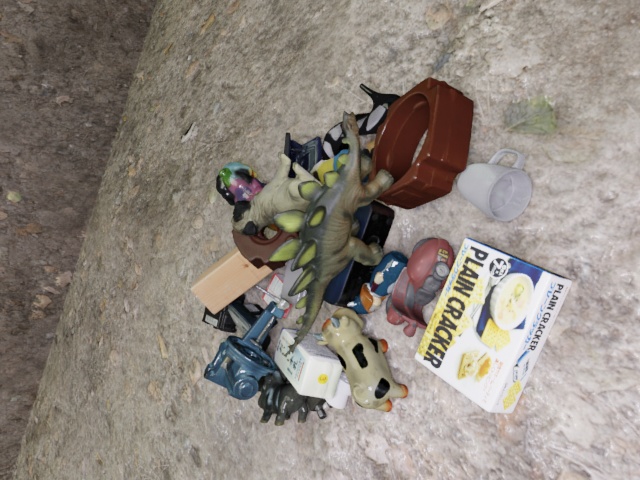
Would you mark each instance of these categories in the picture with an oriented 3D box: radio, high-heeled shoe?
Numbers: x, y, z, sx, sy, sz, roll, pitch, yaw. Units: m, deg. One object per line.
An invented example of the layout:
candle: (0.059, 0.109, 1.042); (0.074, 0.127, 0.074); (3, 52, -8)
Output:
radio: (0.057, 0.019, 1.093); (0.131, 0.073, 0.229); (28, 101, 51)
high-heeled shoe: (0.098, -0.216, 1.148); (0.145, 0.086, 0.248); (45, 137, 16)

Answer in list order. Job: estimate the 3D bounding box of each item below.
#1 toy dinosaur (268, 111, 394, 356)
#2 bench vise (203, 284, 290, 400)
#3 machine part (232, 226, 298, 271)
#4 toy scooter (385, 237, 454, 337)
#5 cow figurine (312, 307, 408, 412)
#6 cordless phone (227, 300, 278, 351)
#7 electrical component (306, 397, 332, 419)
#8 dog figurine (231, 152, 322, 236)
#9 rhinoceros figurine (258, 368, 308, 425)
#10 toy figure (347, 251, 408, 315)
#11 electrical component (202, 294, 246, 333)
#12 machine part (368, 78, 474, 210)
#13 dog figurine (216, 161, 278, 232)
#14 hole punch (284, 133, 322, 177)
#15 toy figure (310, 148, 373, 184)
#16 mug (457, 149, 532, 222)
toy dinosaur: (0.010, 0.007, 0.944); (0.105, 0.198, 0.470); (37, 132, 43)
bench vise: (-0.144, 0.219, 1.132); (0.240, 0.129, 0.224); (-56, 12, 1)
machine part: (-0.111, -0.022, 1.197); (0.179, 0.056, 0.179); (-8, 68, 20)
toy scooter: (0.167, 0.088, 0.900); (0.183, 0.075, 0.135); (-61, 7, 24)
cow figurine: (0.066, 0.209, 0.970); (0.085, 0.127, 0.195); (-45, 49, 29)
cordless phone: (-0.188, 0.255, 1.315); (0.147, 0.088, 0.184); (30, 105, 52)
electrical component: (-0.003, 0.316, 1.105); (0.063, 0.021, 0.094); (-57, 40, 22)
dog figurine: (-0.082, -0.062, 1.110); (0.190, 0.121, 0.173); (-51, 39, 0)
rhinoceros figurine: (-0.093, 0.335, 1.156); (0.190, 0.073, 0.112); (-9, 81, 61)
toy figure: (0.108, 0.089, 1.008); (0.154, 0.064, 0.058); (-57, 35, 26)
electrical component: (-0.258, 0.172, 1.451); (0.115, 0.058, 0.134); (14, 88, 51)
machine part: (0.177, -0.165, 0.956); (0.201, 0.087, 0.201); (-24, 53, 63)
dog figurine: (-0.158, -0.100, 1.326); (0.108, 0.191, 0.219); (-47, 28, -4)
hole punch: (-0.048, -0.188, 1.301); (0.115, 0.092, 0.142); (120, 150, -70)
toy figure: (0.049, -0.143, 1.153); (0.180, 0.082, 0.089); (-11, 67, 47)
mug: (0.272, -0.094, 0.853); (0.107, 0.081, 0.109); (39, 112, 61)
